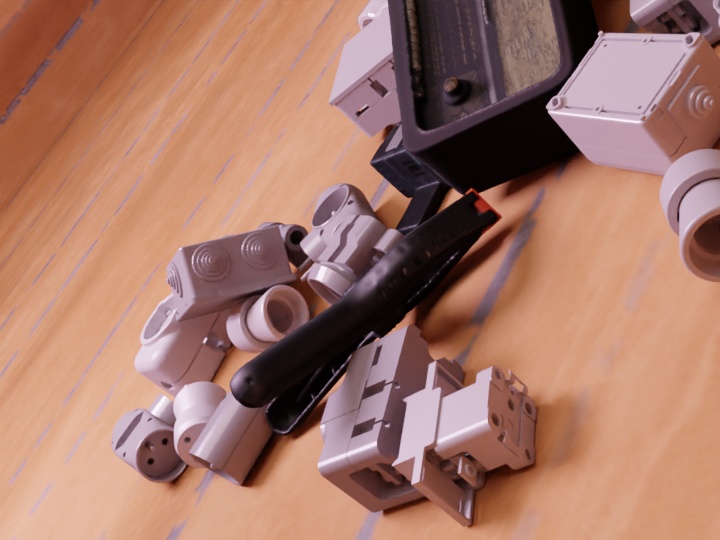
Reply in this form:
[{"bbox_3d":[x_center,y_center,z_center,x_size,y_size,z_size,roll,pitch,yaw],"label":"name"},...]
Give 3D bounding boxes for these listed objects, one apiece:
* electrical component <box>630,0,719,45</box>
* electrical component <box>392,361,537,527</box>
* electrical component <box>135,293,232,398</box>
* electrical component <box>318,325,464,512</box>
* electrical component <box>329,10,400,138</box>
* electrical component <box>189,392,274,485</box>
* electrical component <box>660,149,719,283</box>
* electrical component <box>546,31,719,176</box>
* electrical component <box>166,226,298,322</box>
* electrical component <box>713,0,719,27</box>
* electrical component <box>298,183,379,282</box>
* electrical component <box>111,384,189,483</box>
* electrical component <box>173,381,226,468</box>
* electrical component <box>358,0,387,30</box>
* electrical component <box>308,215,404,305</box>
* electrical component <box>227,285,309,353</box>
[{"bbox_3d":[0.207,-0.181,0.674,0.056,0.050,0.089,-32,30,36],"label":"electrical component"},{"bbox_3d":[0.056,0.084,0.557,0.064,0.042,0.081,-31,30,34],"label":"electrical component"},{"bbox_3d":[-0.151,0.057,0.937,0.054,0.059,0.095,-16,40,52],"label":"electrical component"},{"bbox_3d":[0.016,0.086,0.614,0.056,0.050,0.089,-28,31,39],"label":"electrical component"},{"bbox_3d":[0.065,-0.208,0.952,0.186,0.060,0.105,-34,28,32],"label":"electrical component"},{"bbox_3d":[-0.081,0.106,0.763,0.043,0.043,0.081,-3,51,59],"label":"electrical component"},{"bbox_3d":[0.171,-0.027,0.517,0.045,0.045,0.055,-38,26,25],"label":"electrical component"},{"bbox_3d":[0.167,-0.091,0.607,0.061,0.061,0.096,-54,32,-9],"label":"electrical component"},{"bbox_3d":[-0.108,0.003,0.877,0.100,0.048,0.100,-14,-7,-20],"label":"electrical component"},{"bbox_3d":[0.217,-0.147,0.593,0.048,0.062,0.048,-39,25,23],"label":"electrical component"},{"bbox_3d":[-0.021,-0.023,0.848,0.079,0.044,0.077,-46,24,9],"label":"electrical component"},{"bbox_3d":[-0.159,0.126,0.870,0.079,0.043,0.077,-55,24,-12],"label":"electrical component"},{"bbox_3d":[-0.118,0.117,0.810,0.045,0.045,0.055,-45,25,12],"label":"electrical component"},{"bbox_3d":[0.060,-0.270,1.063,0.073,0.052,0.138,-57,24,-18],"label":"electrical component"},{"bbox_3d":[0.000,0.000,0.762,0.057,0.058,0.078,-53,23,-14],"label":"electrical component"},{"bbox_3d":[-0.073,0.040,0.846,0.055,0.045,0.045,-22,36,47],"label":"electrical component"}]
